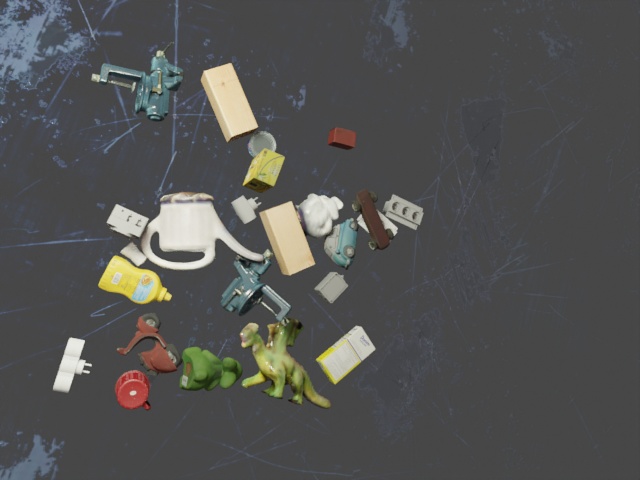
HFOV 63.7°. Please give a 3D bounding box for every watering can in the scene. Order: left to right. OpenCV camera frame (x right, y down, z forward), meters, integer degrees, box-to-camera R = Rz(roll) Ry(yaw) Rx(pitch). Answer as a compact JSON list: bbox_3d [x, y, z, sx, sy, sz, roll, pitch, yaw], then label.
[{"bbox_3d":[-0.338,-0.027,1.482,0.348,0.104,0.225,-1,87,-4],"label":"watering can"}]

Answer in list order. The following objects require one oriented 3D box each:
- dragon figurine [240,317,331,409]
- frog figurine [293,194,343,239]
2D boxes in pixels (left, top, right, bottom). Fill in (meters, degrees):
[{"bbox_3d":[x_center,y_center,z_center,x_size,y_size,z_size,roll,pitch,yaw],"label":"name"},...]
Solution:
[{"bbox_3d":[-0.093,0.358,1.552,0.406,0.121,0.246,28,66,-39],"label":"dragon figurine"},{"bbox_3d":[0.005,-0.082,1.622,0.160,0.121,0.139,-20,74,-9],"label":"frog figurine"}]
